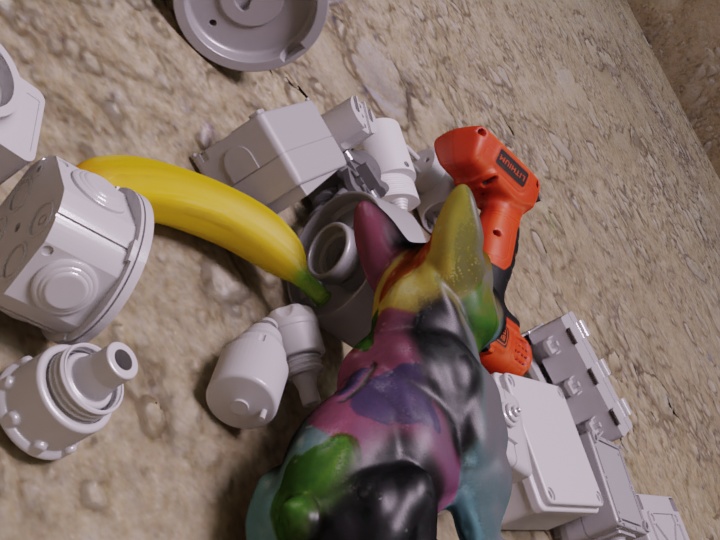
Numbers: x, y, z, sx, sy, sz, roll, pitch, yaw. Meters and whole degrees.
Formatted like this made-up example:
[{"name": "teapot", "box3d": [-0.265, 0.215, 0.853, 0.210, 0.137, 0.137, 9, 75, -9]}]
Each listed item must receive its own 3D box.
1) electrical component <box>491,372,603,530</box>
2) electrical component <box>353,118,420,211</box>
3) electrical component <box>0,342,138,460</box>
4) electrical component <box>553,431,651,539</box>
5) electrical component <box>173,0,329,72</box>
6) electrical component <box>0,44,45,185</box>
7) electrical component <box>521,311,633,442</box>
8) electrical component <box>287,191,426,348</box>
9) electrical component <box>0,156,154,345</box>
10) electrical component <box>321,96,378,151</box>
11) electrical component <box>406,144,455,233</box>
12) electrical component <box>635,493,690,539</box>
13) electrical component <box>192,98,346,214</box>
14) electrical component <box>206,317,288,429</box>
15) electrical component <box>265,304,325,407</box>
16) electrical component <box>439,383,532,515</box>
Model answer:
[{"name": "electrical component", "box3d": [0.129, 0.143, 0.836, 0.109, 0.056, 0.108, 19, 47, -53]}, {"name": "electrical component", "box3d": [0.023, -0.080, 0.889, 0.043, 0.043, 0.081, 20, 47, -53]}, {"name": "electrical component", "box3d": [-0.125, 0.052, 0.473, 0.048, 0.062, 0.048, 41, 32, -33]}, {"name": "electrical component", "box3d": [0.192, 0.193, 0.893, 0.062, 0.061, 0.096, 28, 40, -47]}, {"name": "electrical component", "box3d": [-0.078, -0.204, 0.770, 0.108, 0.108, 0.060, 42, 25, -32]}, {"name": "electrical component", "box3d": [-0.194, -0.079, 0.490, 0.089, 0.056, 0.050, 37, 34, -39]}, {"name": "electrical component", "box3d": [0.193, 0.104, 0.980, 0.121, 0.063, 0.079, 63, 27, 6]}, {"name": "electrical component", "box3d": [0.000, 0.000, 0.712, 0.064, 0.099, 0.099, 28, 40, -38]}, {"name": "electrical component", "box3d": [-0.137, -0.009, 0.496, 0.051, 0.080, 0.080, 31, 38, -36]}, {"name": "electrical component", "box3d": [-0.014, -0.112, 0.851, 0.040, 0.046, 0.040, 41, 32, -33]}, {"name": "electrical component", "box3d": [0.064, -0.082, 0.963, 0.079, 0.043, 0.077, 41, 32, -34]}, {"name": "electrical component", "box3d": [0.254, 0.256, 0.943, 0.109, 0.056, 0.108, 19, 47, -53]}, {"name": "electrical component", "box3d": [-0.054, -0.071, 0.723, 0.061, 0.062, 0.096, 60, 26, -2]}, {"name": "electrical component", "box3d": [-0.060, 0.055, 0.609, 0.040, 0.040, 0.078, 49, 28, -22]}, {"name": "electrical component", "box3d": [-0.037, 0.054, 0.658, 0.035, 0.035, 0.061, 15, 53, -55]}, {"name": "electrical component", "box3d": [0.071, 0.115, 0.718, 0.061, 0.096, 0.061, 37, 34, -39]}]
